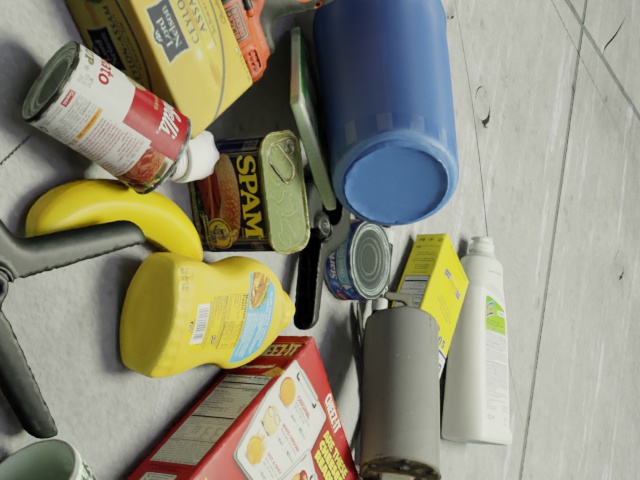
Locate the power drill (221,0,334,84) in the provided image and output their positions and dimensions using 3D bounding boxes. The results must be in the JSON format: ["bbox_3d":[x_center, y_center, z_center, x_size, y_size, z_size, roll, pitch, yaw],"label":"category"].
[{"bbox_3d":[-0.035,-0.243,0.901,0.187,0.057,0.184,-31,132,-14],"label":"power drill"}]

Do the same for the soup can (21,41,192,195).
[{"bbox_3d":[-0.152,-0.086,0.764,0.102,0.069,0.068,34,60,-31],"label":"soup can"}]

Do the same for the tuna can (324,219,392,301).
[{"bbox_3d":[0.039,0.020,1.101,0.086,0.034,0.086,2,87,-56],"label":"tuna can"}]

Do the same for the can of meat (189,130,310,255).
[{"bbox_3d":[-0.062,-0.039,0.905,0.057,0.084,0.102,-18,105,-55],"label":"can of meat"}]

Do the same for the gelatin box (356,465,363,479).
[{"bbox_3d":[0.028,0.249,1.043,0.089,0.073,0.030,-16,104,-56],"label":"gelatin box"}]

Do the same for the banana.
[{"bbox_3d":[-0.154,-0.013,0.814,0.197,0.037,0.070,0,115,-54],"label":"banana"}]

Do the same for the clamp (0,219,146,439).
[{"bbox_3d":[-0.220,0.039,0.697,0.209,0.036,0.164,23,82,-45],"label":"clamp"}]

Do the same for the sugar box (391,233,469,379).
[{"bbox_3d":[0.117,0.087,1.197,0.093,0.048,0.176,59,39,-41],"label":"sugar box"}]

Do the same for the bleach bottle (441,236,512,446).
[{"bbox_3d":[0.197,0.122,1.312,0.102,0.068,0.251,24,67,-55],"label":"bleach bottle"}]

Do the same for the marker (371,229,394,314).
[{"bbox_3d":[0.066,0.047,1.142,0.020,0.020,0.121,35,55,-51],"label":"marker"}]

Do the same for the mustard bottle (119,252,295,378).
[{"bbox_3d":[-0.081,0.061,0.894,0.191,0.058,0.096,3,102,-57],"label":"mustard bottle"}]

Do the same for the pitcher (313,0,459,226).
[{"bbox_3d":[0.059,-0.122,0.984,0.149,0.145,0.243,55,23,-39],"label":"pitcher"}]

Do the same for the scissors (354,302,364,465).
[{"bbox_3d":[0.047,0.175,1.122,0.096,0.016,0.202,-49,128,-52],"label":"scissors"}]

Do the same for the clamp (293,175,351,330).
[{"bbox_3d":[-0.007,0.001,1.027,0.171,0.039,0.120,-48,128,-45],"label":"clamp"}]

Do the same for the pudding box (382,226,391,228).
[{"bbox_3d":[0.065,-0.082,1.138,0.113,0.039,0.090,-59,136,-38],"label":"pudding box"}]

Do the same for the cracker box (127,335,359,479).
[{"bbox_3d":[-0.060,0.206,0.914,0.213,0.072,0.164,-46,127,-48],"label":"cracker box"}]
